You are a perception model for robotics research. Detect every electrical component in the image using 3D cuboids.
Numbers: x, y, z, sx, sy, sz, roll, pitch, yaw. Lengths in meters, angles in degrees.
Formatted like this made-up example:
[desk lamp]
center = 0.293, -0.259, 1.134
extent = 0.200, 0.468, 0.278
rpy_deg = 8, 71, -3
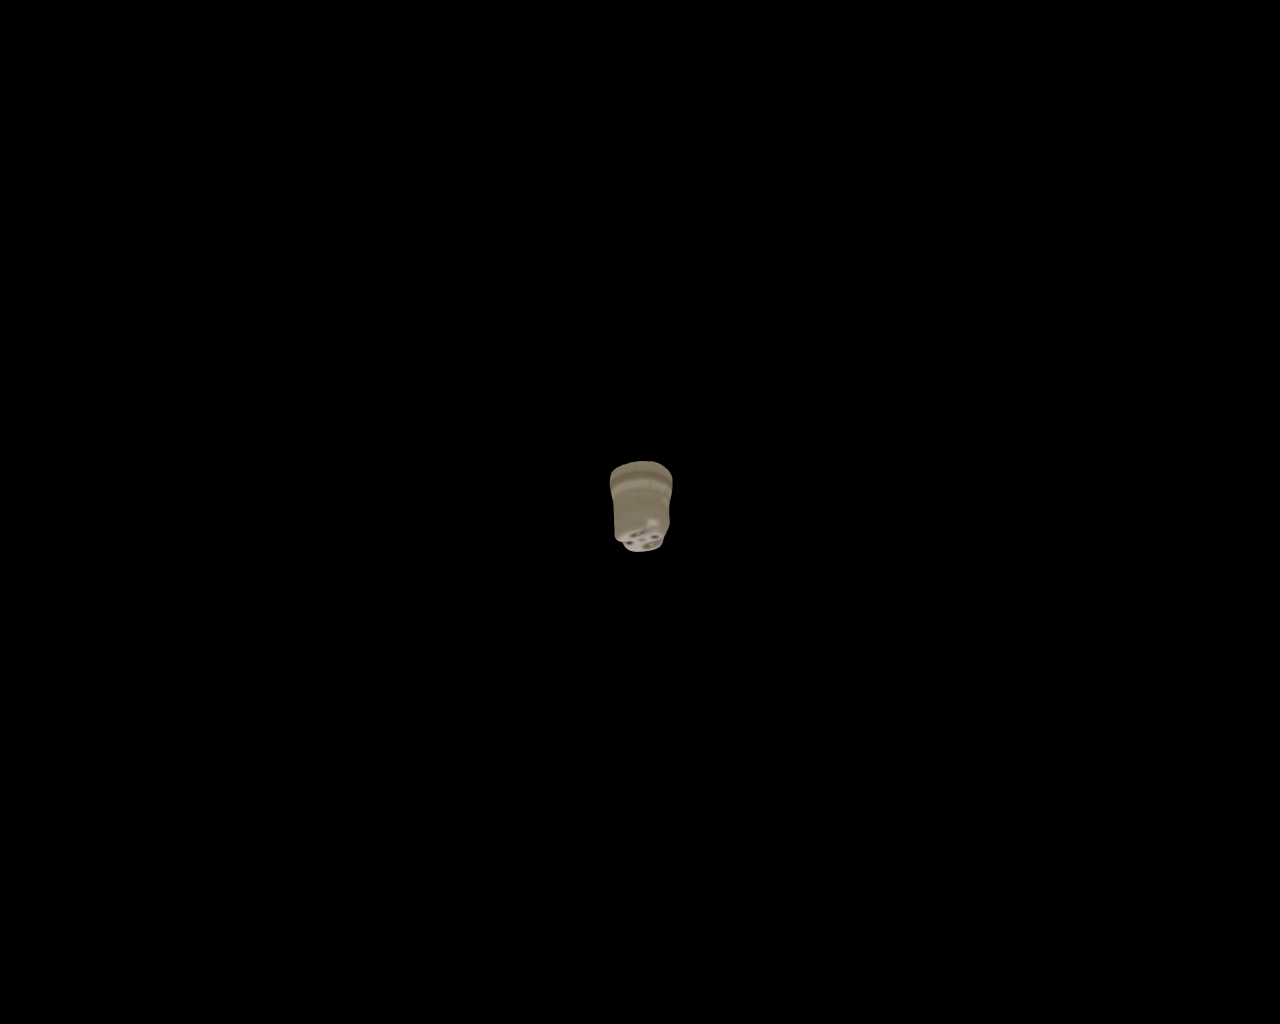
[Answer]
[electrical component]
center = 0.001, -0.003, 0.650
extent = 0.040, 0.046, 0.040
rpy_deg = 0, -27, 0
